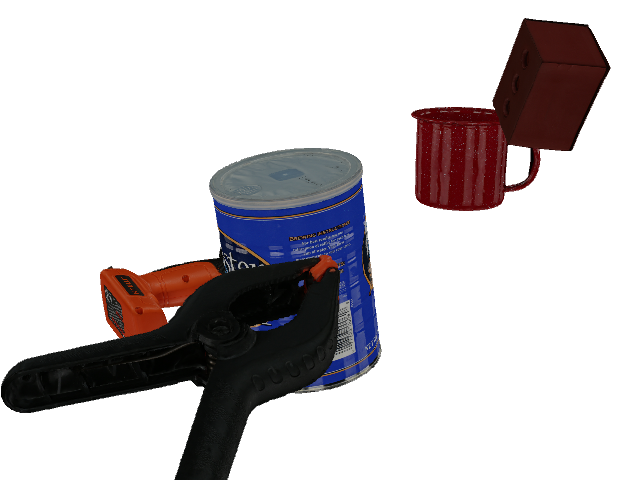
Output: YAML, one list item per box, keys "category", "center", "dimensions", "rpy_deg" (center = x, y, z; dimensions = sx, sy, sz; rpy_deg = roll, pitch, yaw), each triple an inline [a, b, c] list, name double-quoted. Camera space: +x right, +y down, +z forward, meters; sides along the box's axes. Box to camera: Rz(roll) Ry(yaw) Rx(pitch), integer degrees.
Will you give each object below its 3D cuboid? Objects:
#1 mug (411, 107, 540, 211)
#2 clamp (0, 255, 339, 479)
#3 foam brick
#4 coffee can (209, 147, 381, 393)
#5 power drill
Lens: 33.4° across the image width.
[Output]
- category: "mug"
  center: [0.139, -0.073, 0.965]
  dimensions: [0.117, 0.081, 0.093]
  rpy_deg: [4, 15, 13]
- category: "clamp"
  center: [-0.043, 0.061, 0.485]
  dimensions: [0.171, 0.039, 0.120]
  rpy_deg: [-28, 51, -32]
- category: "foam brick"
  center: [0.162, -0.110, 0.759]
  dimensions: [0.051, 0.053, 0.078]
  rpy_deg: [2, -45, -13]
- category: "coffee can"
  center: [-0.015, 0.018, 0.734]
  dimensions: [0.103, 0.140, 0.103]
  rpy_deg: [-6, 22, 2]
- category: "power drill"
  center: [-0.089, 0.050, 0.957]
  dimensions: [0.187, 0.057, 0.185]
  rpy_deg: [-14, 25, -26]
